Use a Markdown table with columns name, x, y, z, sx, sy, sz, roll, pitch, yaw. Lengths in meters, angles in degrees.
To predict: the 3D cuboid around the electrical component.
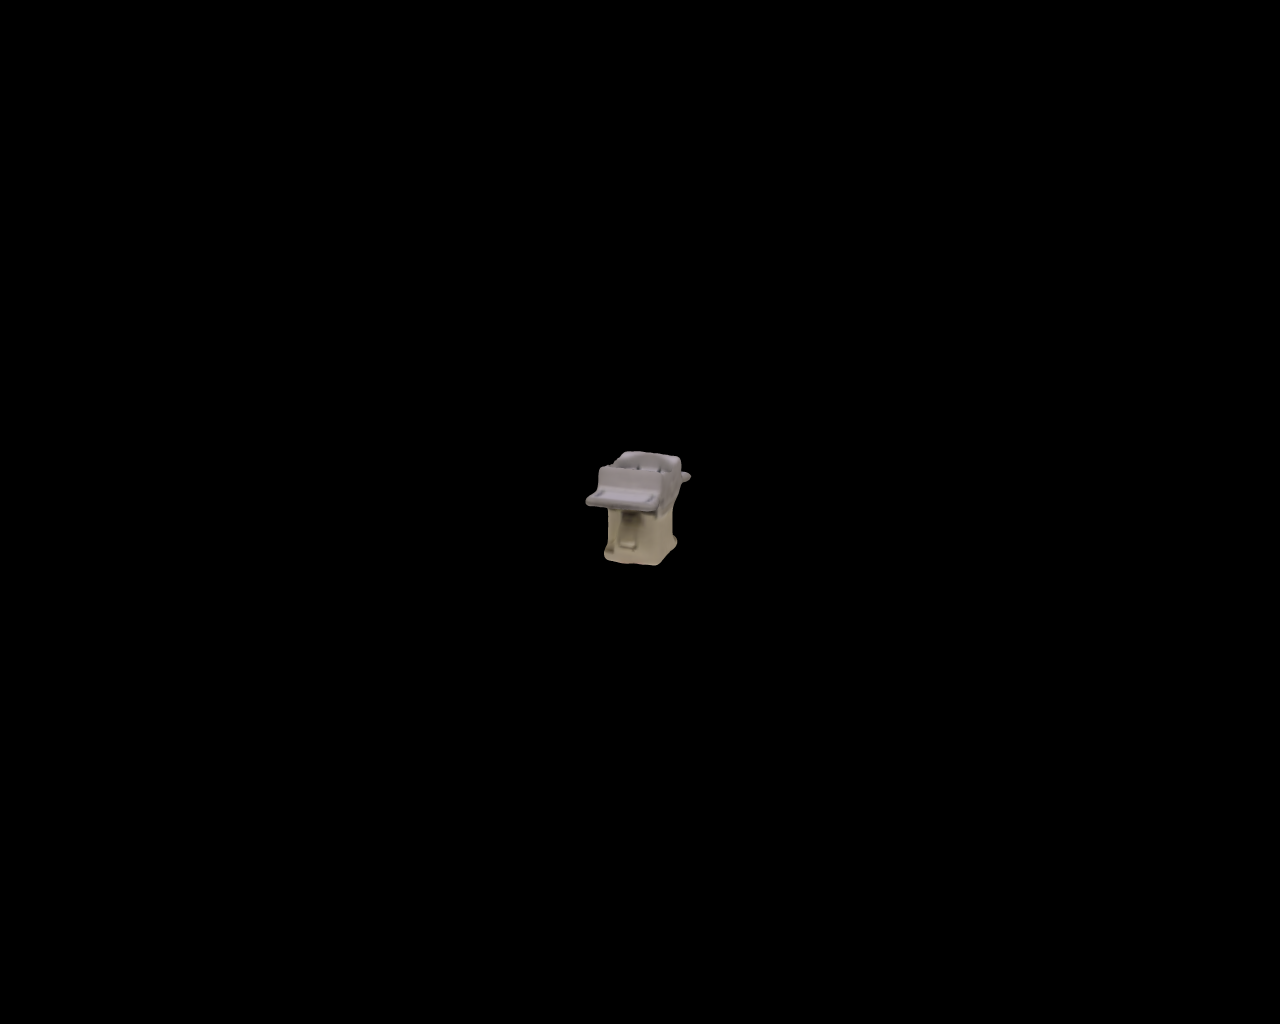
| name | x | y | z | sx | sy | sz | roll | pitch | yaw |
| --- | --- | --- | --- | --- | --- | --- | --- | --- | --- |
| electrical component | 0.001 | -0.003 | 0.650 | 0.042 | 0.063 | 0.081 | 6 | 17 | 19 |
